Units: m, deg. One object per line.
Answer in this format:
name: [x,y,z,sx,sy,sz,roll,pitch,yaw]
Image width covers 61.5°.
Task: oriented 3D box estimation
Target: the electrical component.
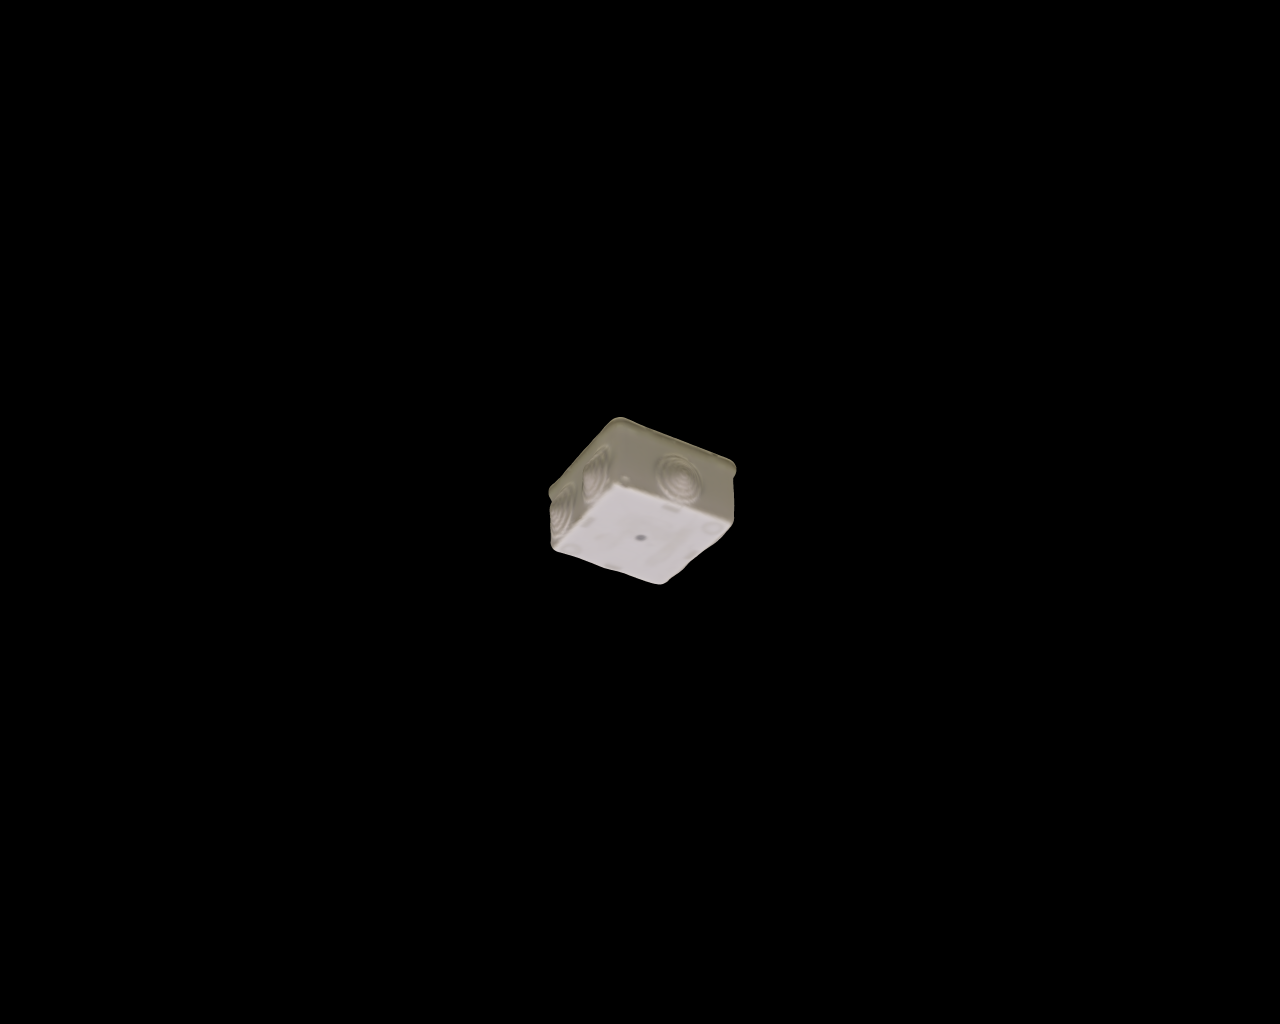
electrical component: [0.001,-0.003,0.650,0.100,0.048,0.099,20,-40,-25]
